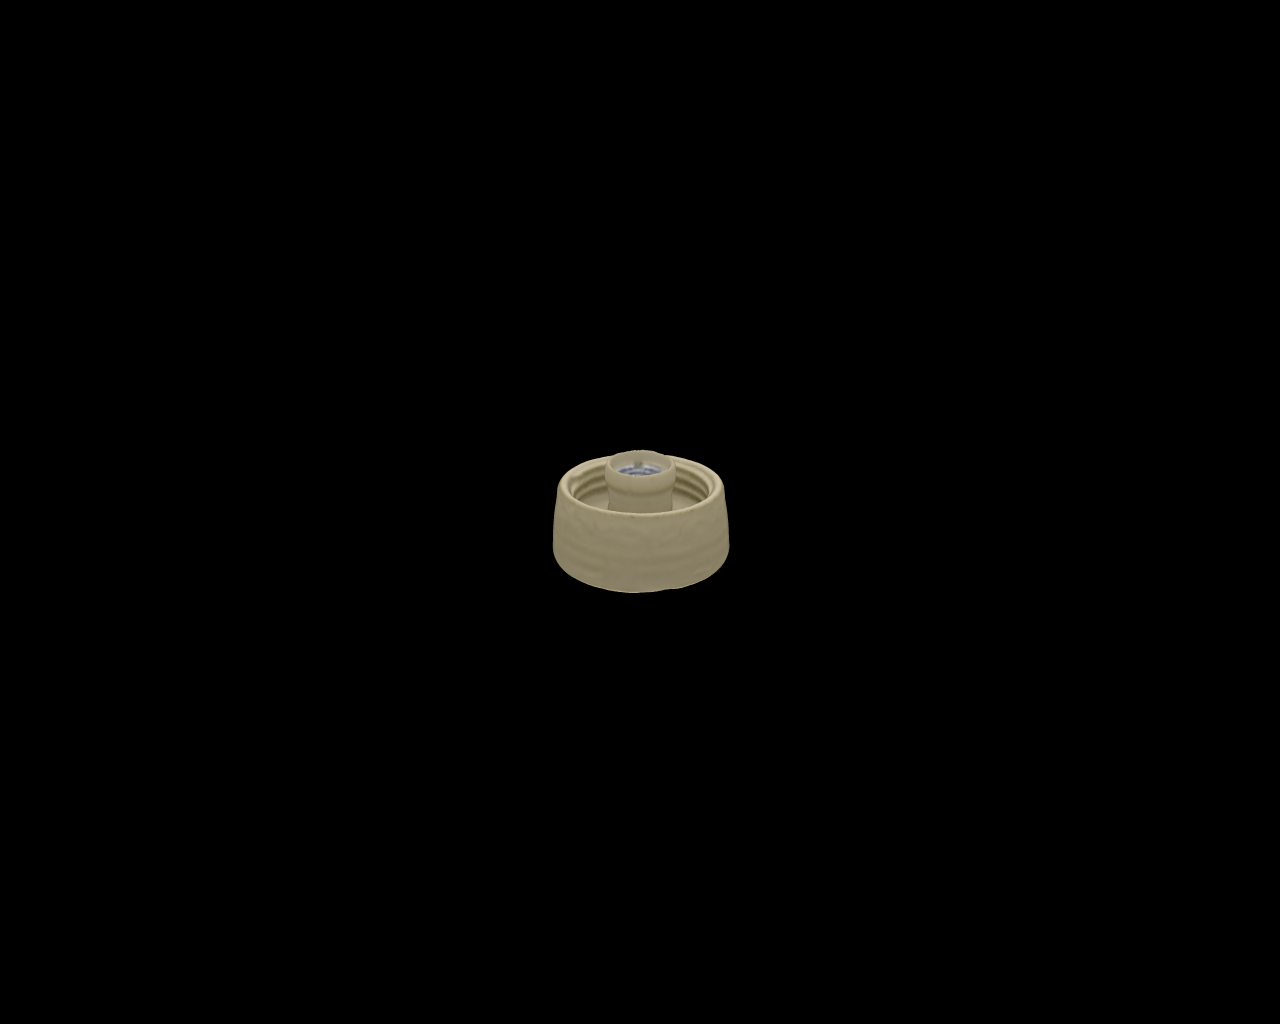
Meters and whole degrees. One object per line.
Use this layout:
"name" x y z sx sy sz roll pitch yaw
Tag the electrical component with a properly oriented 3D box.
"electrical component" 0.001 -0.003 0.650 0.108 0.060 0.108 0 25 0
